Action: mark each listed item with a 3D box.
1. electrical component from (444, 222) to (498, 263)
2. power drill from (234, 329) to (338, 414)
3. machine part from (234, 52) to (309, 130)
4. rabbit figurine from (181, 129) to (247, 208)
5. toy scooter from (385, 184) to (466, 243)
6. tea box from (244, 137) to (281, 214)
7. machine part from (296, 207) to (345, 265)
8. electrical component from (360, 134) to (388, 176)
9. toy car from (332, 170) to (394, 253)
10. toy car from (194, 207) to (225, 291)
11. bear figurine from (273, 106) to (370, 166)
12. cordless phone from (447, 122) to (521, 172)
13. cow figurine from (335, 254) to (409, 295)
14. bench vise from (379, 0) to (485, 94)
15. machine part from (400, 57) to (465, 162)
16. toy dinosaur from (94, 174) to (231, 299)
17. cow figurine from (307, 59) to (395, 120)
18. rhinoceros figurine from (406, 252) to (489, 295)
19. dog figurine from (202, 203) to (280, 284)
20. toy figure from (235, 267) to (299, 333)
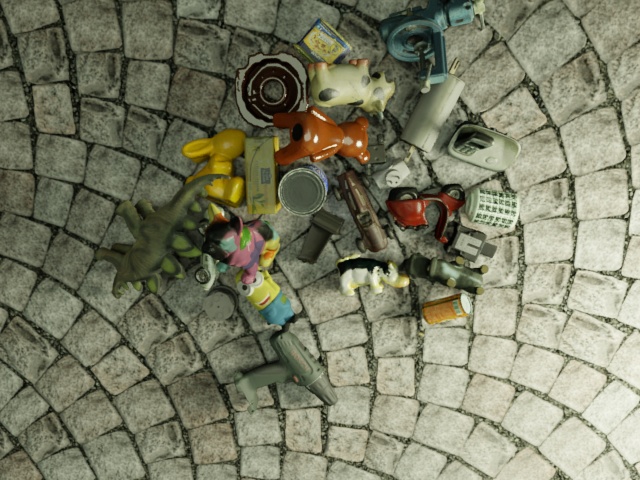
[{"bbox_3d":[0.356,0.013,1.248,0.119,0.048,0.074,25,102,-1],"label":"electrical component"},{"bbox_3d":[-0.093,0.348,1.320,0.207,0.086,0.232,-27,97,11],"label":"power drill"},{"bbox_3d":[-0.104,-0.330,1.195,0.179,0.056,0.179,1,103,3],"label":"machine part"},{"bbox_3d":[-0.227,-0.174,1.219,0.162,0.122,0.173,20,88,8],"label":"rabbit figurine"},{"bbox_3d":[0.242,-0.057,1.227,0.184,0.075,0.135,-3,103,-2],"label":"toy scooter"},{"bbox_3d":[-0.128,-0.148,1.212,0.068,0.098,0.169,-1,103,4],"label":"tea box"},{"bbox_3d":[-0.003,-0.004,1.266,0.084,0.039,0.138,29,100,-9],"label":"machine part"},{"bbox_3d":[0.122,-0.193,1.220,0.063,0.021,0.094,-4,84,3],"label":"electrical component"},{"bbox_3d":[0.099,-0.063,1.243,0.089,0.053,0.202,-23,101,10],"label":"toy car"},{"bbox_3d":[-0.256,0.021,1.263,0.056,0.073,0.201,6,102,2],"label":"toy car"},{"bbox_3d":[0.010,-0.221,1.167,0.132,0.196,0.120,-5,89,46],"label":"bear figurine"},{"bbox_3d":[0.360,-0.201,1.135,0.147,0.184,0.088,20,97,-1],"label":"cordless phone"},{"bbox_3d":[0.123,0.076,1.264,0.167,0.068,0.098,-7,95,3],"label":"cow figurine"},{"bbox_3d":[0.234,-0.410,1.108,0.224,0.128,0.240,-3,67,10],"label":"bench vise"},{"bbox_3d":[0.245,-0.281,1.179,0.079,0.079,0.243,25,102,-3],"label":"machine part"},{"bbox_3d":[-0.363,-0.006,1.208,0.198,0.105,0.471,40,120,3],"label":"toy dinosaur"},{"bbox_3d":[0.073,-0.321,1.149,0.195,0.086,0.127,-9,111,-21],"label":"cow figurine"},{"bbox_3d":[0.293,0.074,1.237,0.190,0.112,0.073,15,86,-13],"label":"rhinoceros figurine"},{"bbox_3d":[-0.172,-0.011,1.158,0.109,0.219,0.191,29,61,20],"label":"dog figurine"},{"bbox_3d":[-0.130,0.137,1.279,0.180,0.089,0.082,48,71,-17],"label":"toy figure"}]
